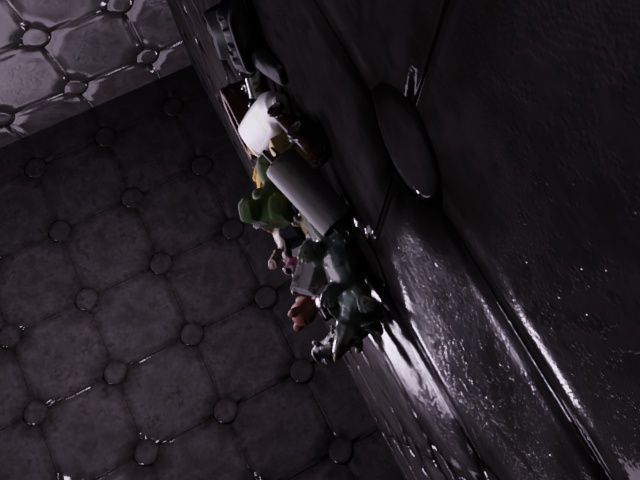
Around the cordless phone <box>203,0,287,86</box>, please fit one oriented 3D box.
[{"bbox_3d":[-0.132,-0.379,1.035,0.184,0.089,0.146,45,163,34],"label":"cordless phone"}]

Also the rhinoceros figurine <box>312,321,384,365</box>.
[{"bbox_3d":[0.067,0.235,1.298,0.073,0.190,0.112,57,-171,25],"label":"rhinoceros figurine"}]

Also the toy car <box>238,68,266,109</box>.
[{"bbox_3d":[-0.162,-0.381,1.261,0.201,0.056,0.073,83,166,-65],"label":"toy car"}]

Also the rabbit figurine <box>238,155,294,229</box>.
[{"bbox_3d":[-0.102,-0.119,1.276,0.159,0.121,0.170,16,-111,-57],"label":"rabbit figurine"}]

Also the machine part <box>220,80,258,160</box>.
[{"bbox_3d":[-0.214,-0.355,1.601,0.201,0.087,0.201,63,174,7],"label":"machine part"}]

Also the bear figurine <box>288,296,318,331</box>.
[{"bbox_3d":[-0.014,0.174,1.598,0.132,0.196,0.120,58,174,44],"label":"bear figurine"}]

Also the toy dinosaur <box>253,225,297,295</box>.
[{"bbox_3d":[-0.123,-0.056,1.707,0.198,0.105,0.471,6,-111,-67],"label":"toy dinosaur"}]

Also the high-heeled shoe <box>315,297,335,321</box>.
[{"bbox_3d":[0.065,0.195,1.350,0.248,0.086,0.145,49,-160,-35],"label":"high-heeled shoe"}]

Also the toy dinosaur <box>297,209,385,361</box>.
[{"bbox_3d":[0.035,0.048,1.147,0.192,0.131,0.404,12,-119,-84],"label":"toy dinosaur"}]

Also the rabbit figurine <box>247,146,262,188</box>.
[{"bbox_3d":[-0.143,-0.215,1.499,0.162,0.122,0.173,61,-164,-47],"label":"rabbit figurine"}]

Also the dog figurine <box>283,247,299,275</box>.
[{"bbox_3d":[-0.024,0.035,1.548,0.108,0.191,0.219,26,-160,1],"label":"dog figurine"}]

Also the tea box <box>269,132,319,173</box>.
[{"bbox_3d":[-0.047,-0.152,1.191,0.169,0.068,0.098,63,173,1],"label":"tea box"}]

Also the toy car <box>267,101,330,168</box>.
[{"bbox_3d":[-0.040,-0.205,1.012,0.089,0.053,0.202,44,-173,-34],"label":"toy car"}]

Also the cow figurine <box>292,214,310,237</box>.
[{"bbox_3d":[-0.003,-0.004,1.335,0.195,0.085,0.127,60,176,40],"label":"cow figurine"}]

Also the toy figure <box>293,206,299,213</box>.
[{"bbox_3d":[-0.087,-0.152,1.389,0.082,0.089,0.180,39,152,59],"label":"toy figure"}]

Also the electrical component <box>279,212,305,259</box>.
[{"bbox_3d":[-0.071,-0.013,1.383,0.074,0.048,0.119,51,-158,-42],"label":"electrical component"}]

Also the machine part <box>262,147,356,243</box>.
[{"bbox_3d":[-0.020,-0.090,1.024,0.243,0.079,0.079,46,170,10],"label":"machine part"}]
